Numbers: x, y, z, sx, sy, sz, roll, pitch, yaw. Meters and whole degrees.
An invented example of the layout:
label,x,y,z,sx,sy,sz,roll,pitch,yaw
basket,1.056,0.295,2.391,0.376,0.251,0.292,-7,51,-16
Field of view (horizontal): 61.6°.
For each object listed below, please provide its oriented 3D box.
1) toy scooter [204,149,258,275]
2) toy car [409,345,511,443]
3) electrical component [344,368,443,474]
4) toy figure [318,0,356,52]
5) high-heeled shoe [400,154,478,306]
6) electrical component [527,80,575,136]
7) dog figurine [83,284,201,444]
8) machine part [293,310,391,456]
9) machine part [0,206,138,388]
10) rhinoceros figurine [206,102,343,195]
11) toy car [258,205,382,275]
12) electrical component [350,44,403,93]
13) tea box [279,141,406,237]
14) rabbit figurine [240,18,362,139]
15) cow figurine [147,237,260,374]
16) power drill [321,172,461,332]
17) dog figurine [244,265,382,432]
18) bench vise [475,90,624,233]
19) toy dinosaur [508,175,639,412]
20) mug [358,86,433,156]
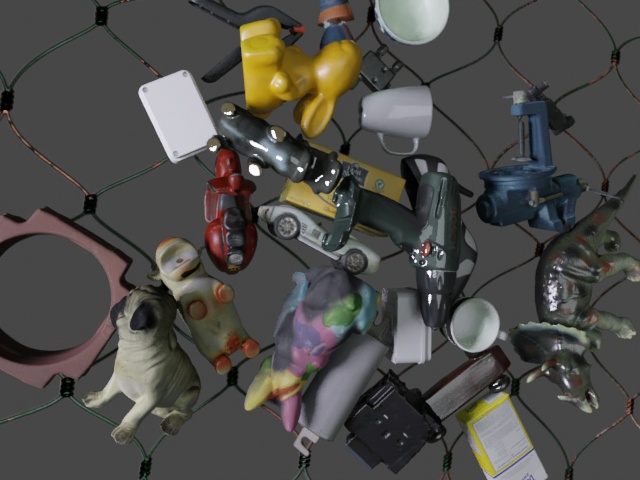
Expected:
label,x,y,z,sx,sy,sz,roll,pitch,yaw
toy scooter,-0.123,-0.039,0.751,0.075,0.135,0.183,-3,93,-17
toy car,0.225,0.247,0.892,0.202,0.053,0.089,-36,89,-7
electrical component,0.105,0.290,0.838,0.115,0.058,0.134,42,99,3
toy figure,0.023,-0.318,0.821,0.064,0.058,0.154,-3,96,10
high-heeled shoe,0.171,-0.011,0.853,0.145,0.086,0.248,19,77,-20
electrical component,0.393,-0.226,0.919,0.045,0.078,0.102,-39,96,14
dog figurine,-0.205,0.150,0.717,0.121,0.172,0.190,29,103,21
machine part,0.032,0.215,0.828,0.079,0.079,0.243,34,84,-13
machine part,-0.364,0.073,0.717,0.201,0.087,0.201,34,82,-13
rhinoceros figurine,-0.060,-0.119,0.728,0.190,0.112,0.073,28,100,11
toy car,-0.002,-0.002,0.815,0.201,0.073,0.056,28,88,-14
electrical component,0.087,-0.265,0.858,0.063,0.021,0.094,44,80,-12
tea box,0.034,-0.075,0.826,0.169,0.068,0.098,18,87,-13
rabbit figurine,-0.023,-0.228,0.761,0.173,0.122,0.162,-11,119,-8
cow figurine,-0.169,0.082,0.758,0.085,0.127,0.194,-33,116,-25
power drill,0.112,0.003,0.771,0.207,0.086,0.232,13,85,-13
dog figurine,-0.019,0.157,0.768,0.108,0.191,0.219,32,68,-19
bench vise,0.354,-0.124,0.880,0.224,0.129,0.240,-11,103,-10
toy dinosaur,0.432,0.073,0.915,0.192,0.131,0.404,10,83,-15
mug,0.114,-0.187,0.844,0.107,0.081,0.109,1,98,-4
